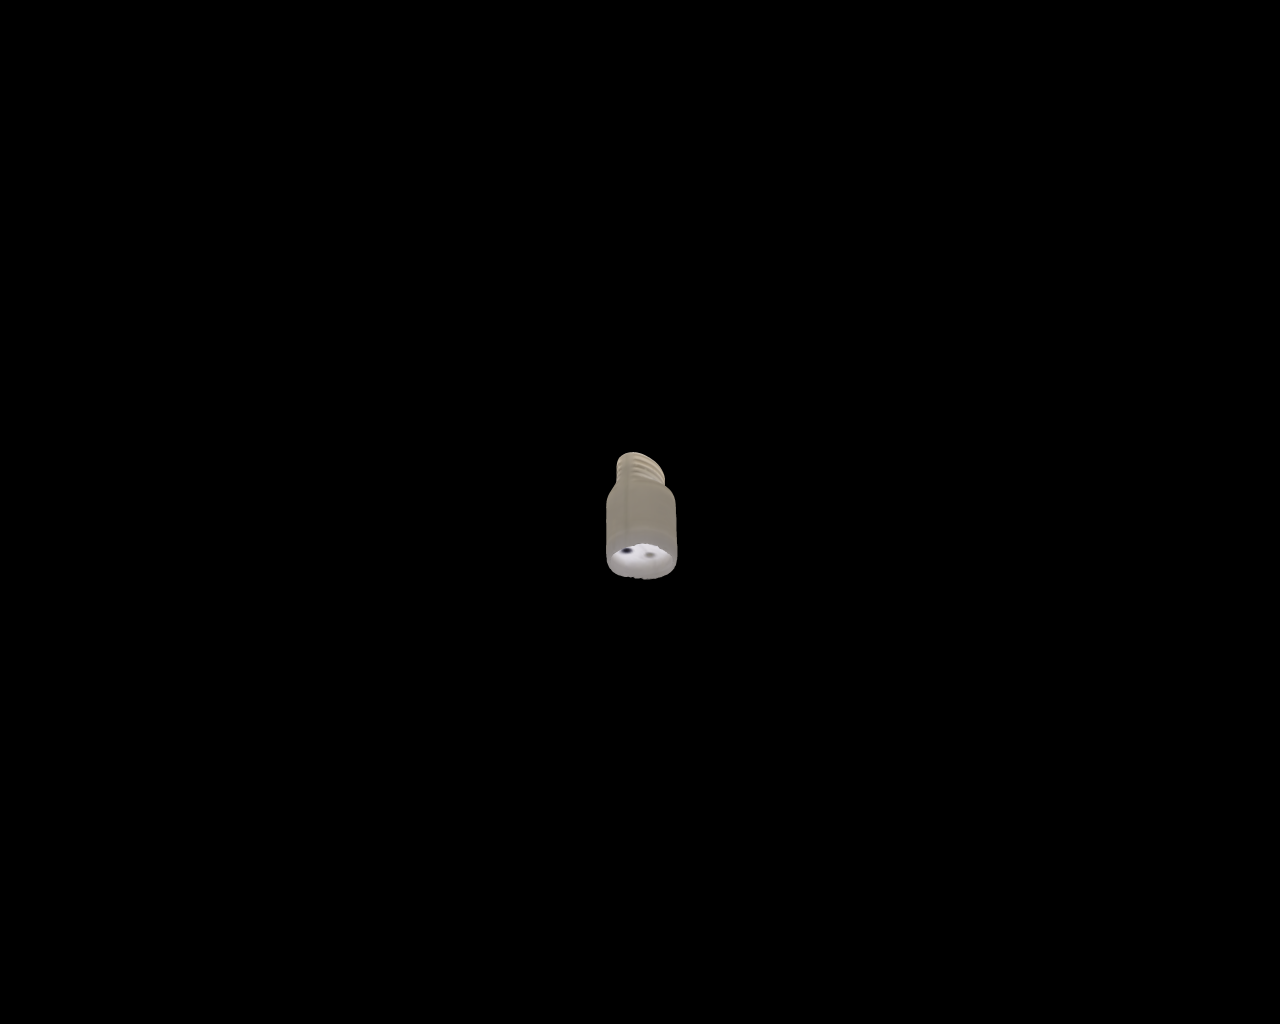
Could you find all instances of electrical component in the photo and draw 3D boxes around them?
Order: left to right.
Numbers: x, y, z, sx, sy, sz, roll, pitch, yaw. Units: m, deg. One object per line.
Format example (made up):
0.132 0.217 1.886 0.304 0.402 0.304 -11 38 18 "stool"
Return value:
0.001 -0.003 0.650 0.043 0.081 0.043 0 -33 0 "electrical component"
